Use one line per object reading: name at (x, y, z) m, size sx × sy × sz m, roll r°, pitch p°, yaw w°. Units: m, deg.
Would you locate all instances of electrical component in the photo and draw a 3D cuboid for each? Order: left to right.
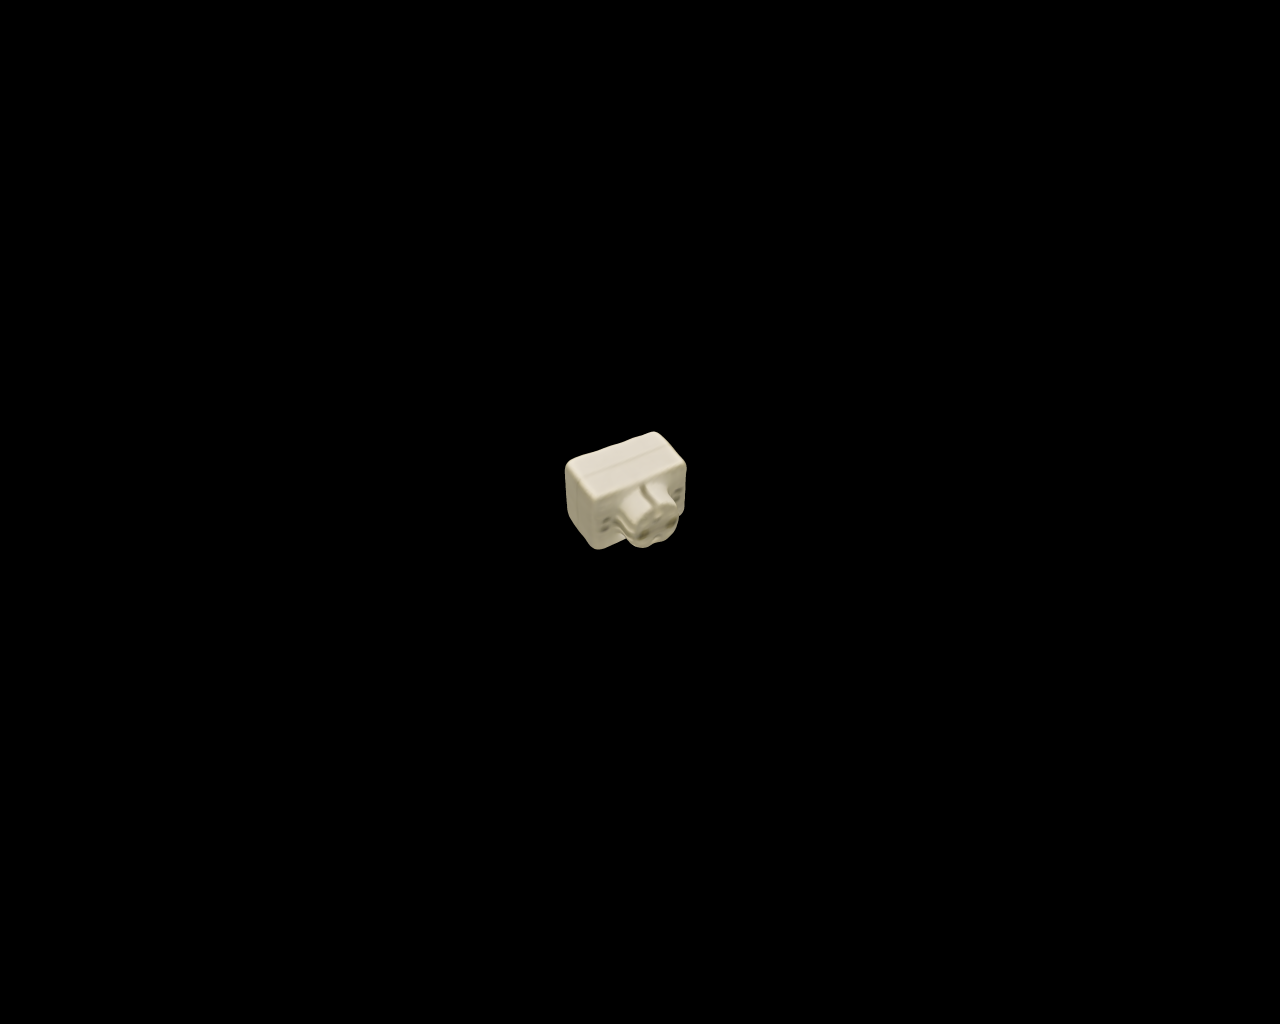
electrical component at (0.001, -0.003, 0.650) m, size 0.066 × 0.047 × 0.077 m, roll -22°, pitch 49°, yaw -21°
